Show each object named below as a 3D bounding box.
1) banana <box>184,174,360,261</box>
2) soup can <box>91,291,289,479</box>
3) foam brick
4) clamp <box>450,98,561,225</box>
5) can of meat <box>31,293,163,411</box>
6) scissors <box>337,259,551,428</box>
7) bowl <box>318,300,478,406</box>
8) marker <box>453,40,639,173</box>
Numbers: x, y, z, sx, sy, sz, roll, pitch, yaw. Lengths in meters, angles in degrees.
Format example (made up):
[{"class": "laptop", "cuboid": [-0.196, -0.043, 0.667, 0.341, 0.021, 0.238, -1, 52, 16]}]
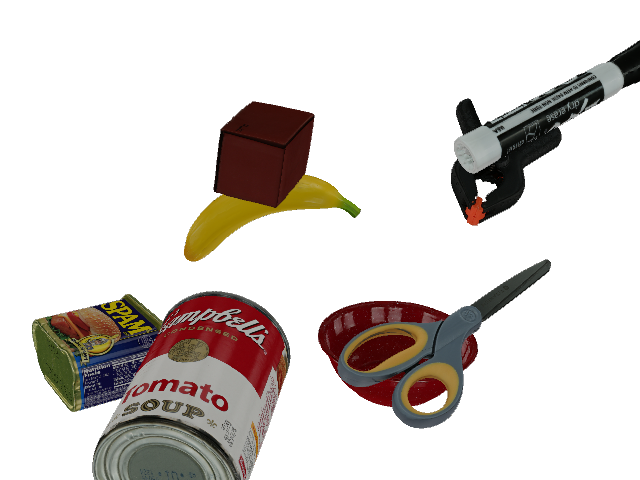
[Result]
[{"class": "banana", "cuboid": [-0.063, -0.027, 1.059, 0.198, 0.069, 0.037, -14, 21, 23]}, {"class": "soup can", "cuboid": [-0.058, 0.079, 0.496, 0.068, 0.068, 0.102, 0, 29, 12]}, {"class": "foam brick", "cuboid": [-0.042, -0.067, 0.813, 0.053, 0.051, 0.078, 14, 27, 12]}, {"class": "clamp", "cuboid": [0.180, -0.089, 1.160, 0.120, 0.039, 0.171, 22, 49, 19]}, {"class": "can of meat", "cuboid": [-0.175, 0.089, 0.856, 0.083, 0.057, 0.102, -13, 24, -29]}, {"class": "scissors", "cuboid": [0.110, 0.074, 0.766, 0.201, 0.016, 0.096, -17, 51, -22]}, {"class": "bowl", "cuboid": [0.077, 0.122, 1.087, 0.162, 0.055, 0.162, 2, 25, -1]}, {"class": "marker", "cuboid": [0.119, -0.068, 0.525, 0.121, 0.020, 0.020, -29, 9, -16]}]
